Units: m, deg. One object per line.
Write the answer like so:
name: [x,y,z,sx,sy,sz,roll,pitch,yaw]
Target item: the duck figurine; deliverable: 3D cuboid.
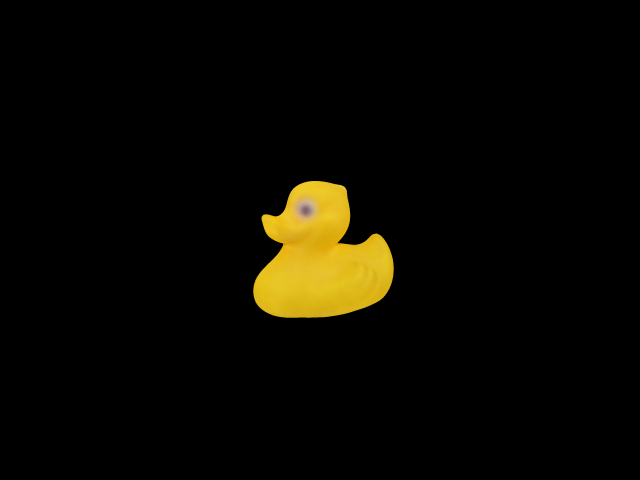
duck figurine: [0.004,0.001,0.400,0.105,0.086,0.077,-7,15,-26]
